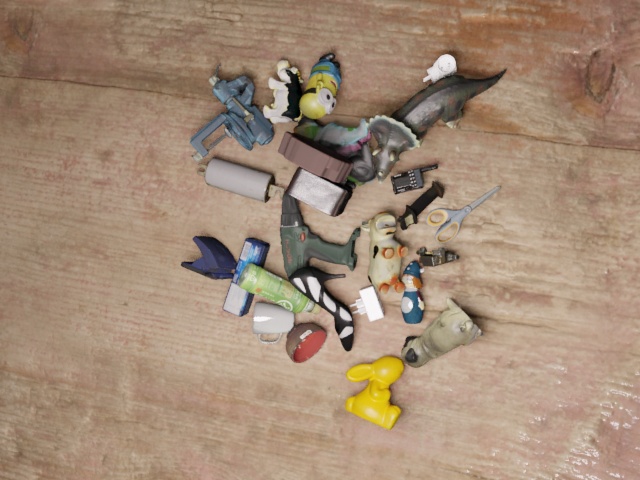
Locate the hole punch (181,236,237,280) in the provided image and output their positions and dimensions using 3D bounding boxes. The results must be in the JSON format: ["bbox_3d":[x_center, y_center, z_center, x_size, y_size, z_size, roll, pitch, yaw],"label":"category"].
[{"bbox_3d":[-0.279,0.048,1.394,0.116,0.142,0.092,23,92,19],"label":"hole punch"}]

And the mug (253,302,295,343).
[{"bbox_3d":[-0.120,0.217,1.398,0.107,0.081,0.109,2,95,-1],"label":"mug"}]

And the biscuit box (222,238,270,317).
[{"bbox_3d":[-0.192,0.096,1.412,0.059,0.063,0.202,20,95,9],"label":"biscuit box"}]

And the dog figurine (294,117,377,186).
[{"bbox_3d":[0.024,-0.221,1.343,0.219,0.108,0.191,-7,94,14],"label":"dog figurine"}]

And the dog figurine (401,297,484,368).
[{"bbox_3d":[0.282,0.245,1.289,0.190,0.172,0.121,-43,75,2],"label":"dog figurine"}]

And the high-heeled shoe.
[{"bbox_3d":[0.006,0.180,1.346,0.145,0.086,0.248,-8,107,-2],"label":"high-heeled shoe"}]

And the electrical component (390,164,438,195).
[{"bbox_3d":[0.235,-0.149,1.325,0.119,0.075,0.047,-13,90,7],"label":"electrical component"}]

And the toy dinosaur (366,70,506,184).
[{"bbox_3d":[0.263,-0.306,1.253,0.405,0.192,0.131,-37,89,10],"label":"toy dinosaur"}]

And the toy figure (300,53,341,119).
[{"bbox_3d":[0.004,-0.375,1.325,0.089,0.082,0.180,-26,45,44],"label":"toy figure"}]

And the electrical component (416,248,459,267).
[{"bbox_3d":[0.282,0.039,1.317,0.078,0.102,0.045,-14,94,-15],"label":"electrical component"}]

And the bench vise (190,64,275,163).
[{"bbox_3d":[-0.243,-0.298,1.364,0.240,0.129,0.223,-43,105,-10],"label":"bench vise"}]

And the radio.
[{"bbox_3d":[0.004,-0.114,1.288,0.131,0.229,0.073,28,98,3],"label":"radio"}]

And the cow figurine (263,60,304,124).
[{"bbox_3d":[-0.079,-0.376,1.354,0.098,0.068,0.167,6,79,20],"label":"cow figurine"}]

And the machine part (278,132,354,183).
[{"bbox_3d":[-0.009,-0.186,1.218,0.179,0.179,0.056,27,103,7],"label":"machine part"}]

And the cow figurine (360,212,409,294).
[{"bbox_3d":[0.157,0.024,1.330,0.085,0.127,0.194,-8,111,-26],"label":"cow figurine"}]

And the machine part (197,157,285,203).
[{"bbox_3d":[-0.207,-0.156,1.396,0.243,0.079,0.079,17,95,9],"label":"machine part"}]

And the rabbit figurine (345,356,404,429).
[{"bbox_3d":[0.145,0.369,1.358,0.163,0.121,0.173,24,82,17],"label":"rabbit figurine"}]

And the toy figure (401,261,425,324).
[{"bbox_3d":[0.231,0.130,1.343,0.064,0.058,0.154,-2,93,20],"label":"toy figure"}]

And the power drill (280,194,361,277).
[{"bbox_3d":[-0.003,-0.004,1.366,0.207,0.086,0.231,5,96,5],"label":"power drill"}]

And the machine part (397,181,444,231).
[{"bbox_3d":[0.248,-0.083,1.330,0.139,0.084,0.039,-44,60,0],"label":"machine part"}]
